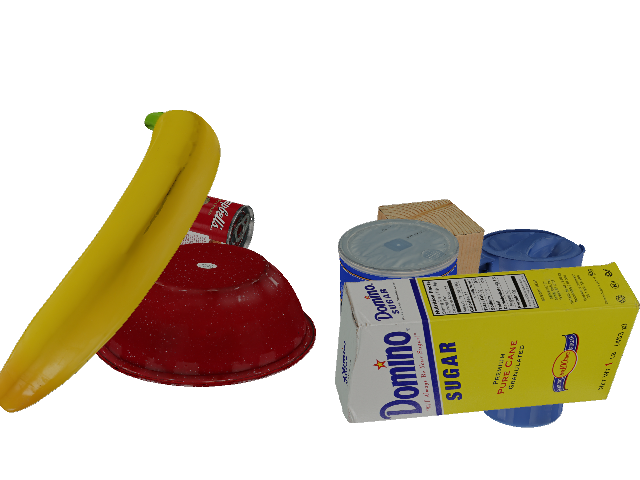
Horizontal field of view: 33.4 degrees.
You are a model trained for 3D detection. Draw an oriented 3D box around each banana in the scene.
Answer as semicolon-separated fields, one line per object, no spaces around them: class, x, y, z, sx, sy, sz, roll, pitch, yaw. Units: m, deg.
banana;-0.091;-0.003;0.516;0.037;0.197;0.070;40;-43;-20

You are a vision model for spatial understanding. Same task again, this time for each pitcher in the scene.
pitcher;0.256;0.115;1.378;0.149;0.243;0.144;5;18;16

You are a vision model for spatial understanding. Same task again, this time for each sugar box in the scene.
sugar box;0.100;0.065;0.668;0.176;0.093;0.048;-6;42;-10

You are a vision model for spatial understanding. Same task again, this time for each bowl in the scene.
bowl;-0.082;0.043;0.761;0.162;0.055;0.162;2;21;-1

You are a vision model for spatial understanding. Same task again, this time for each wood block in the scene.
wood block;0.111;0.069;1.190;0.090;0.206;0.090;-6;28;-20

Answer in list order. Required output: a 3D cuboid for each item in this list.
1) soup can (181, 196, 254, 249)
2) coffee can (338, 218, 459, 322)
soup can;-0.137;-0.019;1.248;0.102;0.068;0.068;15;5;18
coffee can;0.068;0.065;0.934;0.103;0.140;0.103;-1;26;0
